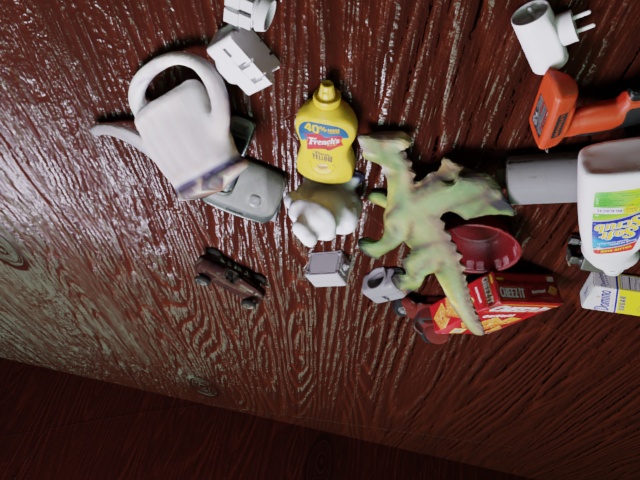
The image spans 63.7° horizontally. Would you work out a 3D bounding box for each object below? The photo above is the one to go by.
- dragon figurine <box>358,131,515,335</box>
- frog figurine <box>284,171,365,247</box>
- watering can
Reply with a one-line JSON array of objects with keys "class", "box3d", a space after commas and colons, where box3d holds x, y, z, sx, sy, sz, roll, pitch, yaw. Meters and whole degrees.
[{"class": "dragon figurine", "box3d": [0.202, -0.019, 0.840, 0.409, 0.124, 0.238, 43, 141, -5]}, {"class": "frog figurine", "box3d": [0.003, -0.045, 0.899, 0.137, 0.163, 0.120, 24, 147, -15]}, {"class": "watering can", "box3d": [-0.248, -0.165, 0.846, 0.344, 0.106, 0.223, -17, 105, 43]}]
